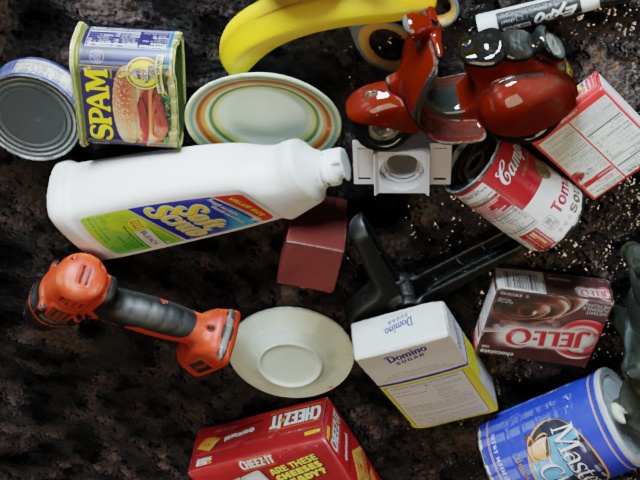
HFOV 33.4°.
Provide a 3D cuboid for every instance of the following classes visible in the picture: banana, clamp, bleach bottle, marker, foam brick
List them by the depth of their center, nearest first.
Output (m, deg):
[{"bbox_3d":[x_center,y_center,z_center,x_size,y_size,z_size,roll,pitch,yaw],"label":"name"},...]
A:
[{"bbox_3d":[0.181,-0.178,0.818,0.121,0.020,0.020,-11,128,16],"label":"marker"},{"bbox_3d":[-0.009,-0.168,0.820,0.198,0.037,0.069,-15,157,33],"label":"banana"},{"bbox_3d":[-0.099,-0.045,0.912,0.251,0.068,0.102,-11,147,18],"label":"bleach bottle"},{"bbox_3d":[-0.006,0.001,0.948,0.053,0.078,0.051,11,128,-4],"label":"foam brick"},{"bbox_3d":[0.089,0.047,0.992,0.164,0.036,0.210,1,142,-12],"label":"clamp"}]

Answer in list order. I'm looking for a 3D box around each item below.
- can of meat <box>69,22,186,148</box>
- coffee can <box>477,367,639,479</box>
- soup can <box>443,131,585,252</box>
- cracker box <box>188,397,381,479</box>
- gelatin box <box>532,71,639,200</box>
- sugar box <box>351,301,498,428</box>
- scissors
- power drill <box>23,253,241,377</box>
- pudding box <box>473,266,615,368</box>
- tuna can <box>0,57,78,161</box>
[{"bbox_3d":[-0.154,-0.124,0.874,0.084,0.057,0.102,3,131,-1],"label":"can of meat"},{"bbox_3d":[0.245,0.202,1.073,0.140,0.102,0.102,-29,121,27],"label":"coffee can"},{"bbox_3d":[0.164,-0.043,0.901,0.102,0.068,0.069,33,125,-21],"label":"soup can"},{"bbox_3d":[-0.022,0.281,1.188,0.164,0.072,0.213,-17,125,18],"label":"cracker box"},{"bbox_3d":[0.228,-0.085,0.884,0.089,0.030,0.073,38,122,-24],"label":"gelatin box"},{"bbox_3d":[0.104,0.124,1.030,0.093,0.048,0.176,-16,142,15],"label":"sugar box"},{"bbox_3d":[0.006,-0.186,0.831,0.201,0.016,0.096,11,131,-2],"label":"scissors"},{"bbox_3d":[-0.184,0.077,1.019,0.187,0.057,0.185,20,159,-21],"label":"power drill"},{"bbox_3d":[0.210,0.073,1.011,0.113,0.039,0.090,9,130,-1],"label":"pudding box"},{"bbox_3d":[-0.242,-0.112,0.907,0.086,0.033,0.086,3,130,3],"label":"tuna can"}]
